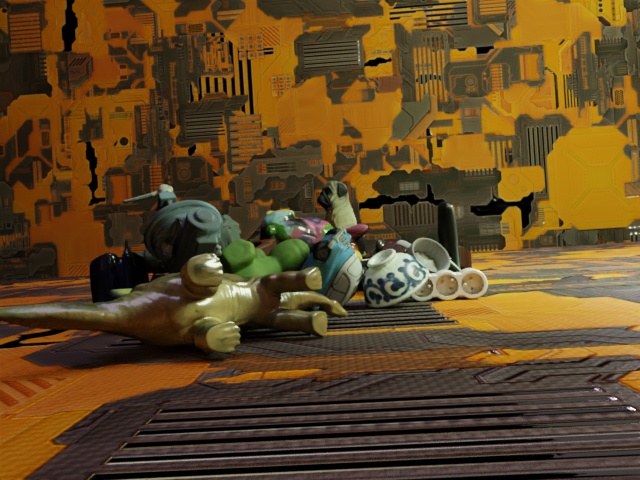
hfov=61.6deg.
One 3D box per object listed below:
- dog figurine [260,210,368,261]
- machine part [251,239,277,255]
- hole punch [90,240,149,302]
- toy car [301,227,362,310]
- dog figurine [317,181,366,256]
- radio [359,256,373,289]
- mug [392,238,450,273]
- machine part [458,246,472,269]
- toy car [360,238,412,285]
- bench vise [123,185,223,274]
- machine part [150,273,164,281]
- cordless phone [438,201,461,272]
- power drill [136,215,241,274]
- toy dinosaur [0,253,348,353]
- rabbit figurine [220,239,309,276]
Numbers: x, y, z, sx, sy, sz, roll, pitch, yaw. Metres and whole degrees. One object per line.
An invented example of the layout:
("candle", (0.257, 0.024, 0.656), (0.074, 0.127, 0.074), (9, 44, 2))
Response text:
("dog figurine", (-0.002, -0.004, 1.204), (0.219, 0.108, 0.191), (3, -12, 37))
("machine part", (-0.192, 0.069, 1.127), (0.201, 0.087, 0.202), (-24, 13, -41))
("hole punch", (-0.320, 0.079, 0.841), (0.092, 0.142, 0.116), (-7, -10, -9))
("toy car", (0.021, 0.062, 0.937), (0.103, 0.161, 0.109), (34, 27, 5))
("dog figurine", (0.051, -0.049, 1.362), (0.121, 0.190, 0.172), (-4, -2, -4))
("radio", (0.095, 0.078, 1.344), (0.131, 0.073, 0.230), (-4, 1, -18))
("mug", (0.183, 0.053, 1.057), (0.109, 0.081, 0.107), (28, -44, 0))
("machine part", (0.280, 0.059, 1.306), (0.179, 0.056, 0.179), (-1, -15, 0))
("toy car", (0.149, 0.056, 1.184), (0.089, 0.053, 0.202), (9, 29, 18))
("bench vise", (-0.219, 0.011, 0.843), (0.129, 0.223, 0.241), (-11, 47, -26))
("machine part", (-0.286, 0.104, 0.968), (0.084, 0.039, 0.139), (-5, 23, -18))
("cordless phone", (0.246, 0.007, 1.133), (0.089, 0.184, 0.147), (-8, 12, -11))
("power drill", (-0.261, 0.008, 1.097), (0.232, 0.086, 0.207), (-13, 5, 11))
("toy dinosaur", (-0.158, 0.083, 0.644), (0.471, 0.105, 0.199), (8, -15, -39))
("rabbit figurine", (-0.091, 0.064, 0.957), (0.170, 0.121, 0.159), (-27, -18, -33))
